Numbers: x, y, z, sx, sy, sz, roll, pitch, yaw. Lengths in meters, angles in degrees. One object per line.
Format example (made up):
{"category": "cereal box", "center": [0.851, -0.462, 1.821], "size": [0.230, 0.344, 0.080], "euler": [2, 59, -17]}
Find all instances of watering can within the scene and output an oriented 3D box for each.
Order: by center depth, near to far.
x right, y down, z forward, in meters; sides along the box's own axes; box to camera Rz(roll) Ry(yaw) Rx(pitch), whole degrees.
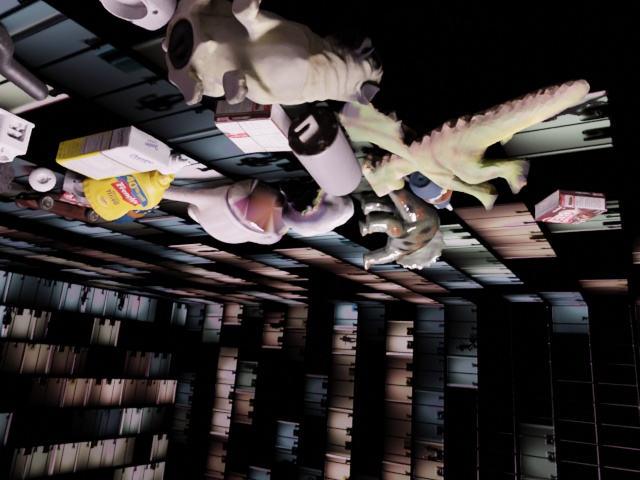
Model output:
{"category": "watering can", "center": [-0.207, -0.068, 1.062], "size": [0.344, 0.106, 0.222], "euler": [27, 154, -34]}

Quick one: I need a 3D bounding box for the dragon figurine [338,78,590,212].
{"category": "dragon figurine", "center": [0.140, -0.136, 0.685], "size": [0.243, 0.124, 0.405], "euler": [12, 165, 0]}

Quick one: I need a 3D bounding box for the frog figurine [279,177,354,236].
{"category": "frog figurine", "center": [0.003, -0.052, 1.024], "size": [0.136, 0.125, 0.157], "euler": [-21, 146, 16]}
